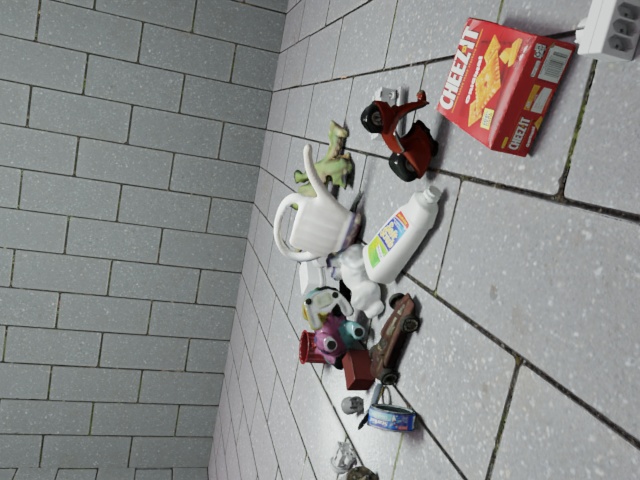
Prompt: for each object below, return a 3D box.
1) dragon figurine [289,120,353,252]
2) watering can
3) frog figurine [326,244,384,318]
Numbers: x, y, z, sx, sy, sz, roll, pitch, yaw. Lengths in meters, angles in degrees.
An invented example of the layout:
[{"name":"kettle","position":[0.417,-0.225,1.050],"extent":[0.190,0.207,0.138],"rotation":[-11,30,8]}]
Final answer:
[{"name":"dragon figurine","position":[0.014,-0.165,1.538],"extent":[0.240,0.122,0.417],"rotation":[-29,49,58]},{"name":"watering can","position":[0.004,-0.067,1.335],"extent":[0.106,0.224,0.340],"rotation":[-75,4,-56]},{"name":"frog figurine","position":[0.101,0.091,1.177],"extent":[0.161,0.124,0.134],"rotation":[41,144,29]}]
